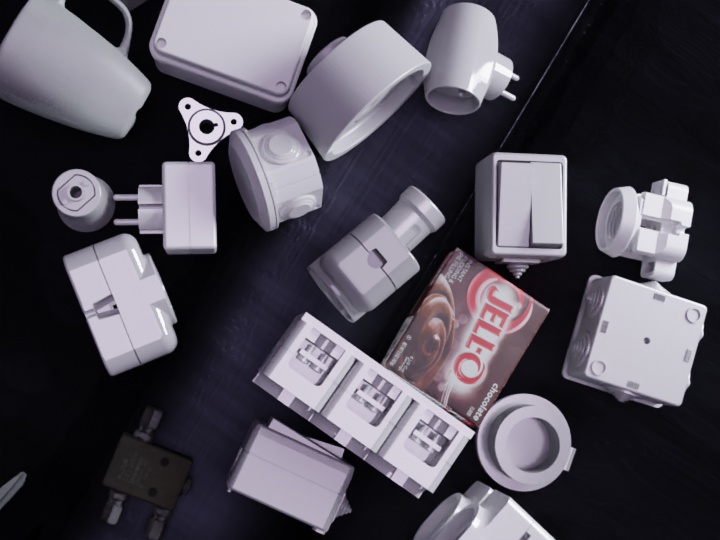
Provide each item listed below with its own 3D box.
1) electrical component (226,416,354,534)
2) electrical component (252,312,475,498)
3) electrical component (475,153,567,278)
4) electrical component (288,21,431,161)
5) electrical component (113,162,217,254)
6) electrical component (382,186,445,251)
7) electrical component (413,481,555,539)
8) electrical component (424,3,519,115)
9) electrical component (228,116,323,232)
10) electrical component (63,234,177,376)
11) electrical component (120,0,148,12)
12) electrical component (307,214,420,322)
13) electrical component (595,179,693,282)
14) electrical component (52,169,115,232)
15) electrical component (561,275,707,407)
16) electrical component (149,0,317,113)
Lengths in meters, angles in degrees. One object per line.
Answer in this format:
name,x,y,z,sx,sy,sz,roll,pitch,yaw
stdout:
electrical component,-0.046,0.153,0.808,0.096,0.062,0.061,26,83,-5
electrical component,-0.001,0.101,0.804,0.150,0.089,0.061,36,82,-4
electrical component,0.127,-0.042,0.846,0.062,0.061,0.096,2,86,-8
electrical component,-0.006,-0.141,0.814,0.108,0.108,0.060,-41,86,-8
electrical component,-0.148,-0.046,0.816,0.077,0.047,0.065,-1,86,-8
electrical component,0.037,-0.037,0.845,0.046,0.040,0.040,-44,93,-3
electrical component,0.052,0.245,0.793,0.060,0.105,0.186,44,82,-3
electrical component,0.094,-0.160,0.856,0.079,0.043,0.077,22,67,-26
electrical component,-0.065,-0.073,0.813,0.051,0.080,0.080,-21,89,-14
electrical component,-0.175,0.024,0.804,0.059,0.054,0.095,-22,89,-9
electrical component,-0.168,-0.275,0.824,0.109,0.056,0.108,-35,91,-9
electrical component,0.000,0.000,0.808,0.059,0.095,0.053,-40,92,-8
electrical component,0.226,-0.035,0.861,0.057,0.058,0.078,12,85,-9
electrical component,-0.207,-0.053,0.799,0.044,0.065,0.044,1,86,-8
electrical component,0.220,0.057,0.858,0.100,0.048,0.099,18,84,-6
electrical component,-0.097,-0.177,0.827,0.113,0.057,0.078,19,84,-6
